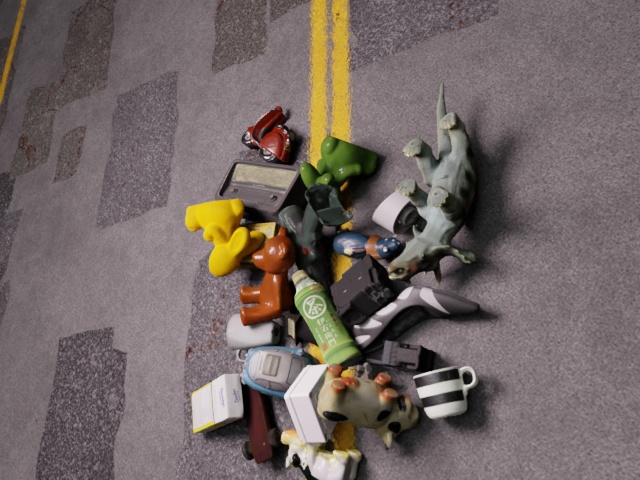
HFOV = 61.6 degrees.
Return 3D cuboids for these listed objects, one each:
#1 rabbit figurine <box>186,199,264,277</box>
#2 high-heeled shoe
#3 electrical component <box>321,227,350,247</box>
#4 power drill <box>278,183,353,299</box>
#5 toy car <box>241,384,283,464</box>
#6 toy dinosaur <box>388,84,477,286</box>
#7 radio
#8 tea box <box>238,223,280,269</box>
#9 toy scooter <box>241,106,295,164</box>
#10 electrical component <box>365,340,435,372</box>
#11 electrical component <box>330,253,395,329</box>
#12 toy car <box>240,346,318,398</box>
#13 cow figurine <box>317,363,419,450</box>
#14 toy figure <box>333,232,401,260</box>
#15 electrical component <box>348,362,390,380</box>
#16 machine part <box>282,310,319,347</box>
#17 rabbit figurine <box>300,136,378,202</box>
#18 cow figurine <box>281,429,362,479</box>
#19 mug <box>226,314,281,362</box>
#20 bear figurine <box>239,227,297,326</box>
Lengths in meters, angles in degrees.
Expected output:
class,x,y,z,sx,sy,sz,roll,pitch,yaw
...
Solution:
class,x,y,z,sx,sy,sz,roll,pitch,yaw
rabbit figurine,-0.212,-0.002,1.236,0.163,0.122,0.173,-4,82,22
high-heeled shoe,0.170,0.163,1.014,0.249,0.086,0.145,3,73,41
electrical component,0.022,-0.020,1.214,0.094,0.021,0.063,-20,62,26
power drill,-0.002,-0.003,1.134,0.086,0.207,0.232,-18,63,-25
toy car,-0.133,0.371,1.148,0.089,0.053,0.202,-30,55,14
toy dinosaur,0.245,-0.100,1.031,0.131,0.192,0.405,0,56,38
radio,-0.143,-0.117,1.311,0.230,0.073,0.131,12,66,37
tea box,-0.162,0.016,1.290,0.170,0.068,0.098,-1,72,32
toy scooter,-0.119,-0.269,1.369,0.135,0.075,0.184,-52,49,4
electrical component,0.148,0.219,1.013,0.119,0.074,0.047,1,71,37
electrical component,0.080,0.095,1.069,0.115,0.058,0.134,-41,22,14
toy car,-0.086,0.264,1.103,0.162,0.102,0.109,11,66,8
cow figurine,0.089,0.302,0.961,0.086,0.195,0.127,-106,34,-61
toy figure,0.102,0.012,1.128,0.155,0.057,0.064,7,63,36
electrical component,0.076,0.270,1.028,0.102,0.078,0.045,-50,47,46
machine part,-0.020,0.200,1.134,0.139,0.039,0.084,19,126,29
rabbit figurine,0.034,-0.135,1.187,0.121,0.159,0.170,24,102,27
cow figurine,-0.009,0.430,1.041,0.168,0.068,0.098,8,83,36
mug,-0.146,0.217,1.199,0.107,0.080,0.109,-5,65,22
bear figurine,-0.114,0.076,1.158,0.132,0.195,0.120,-5,33,-7
